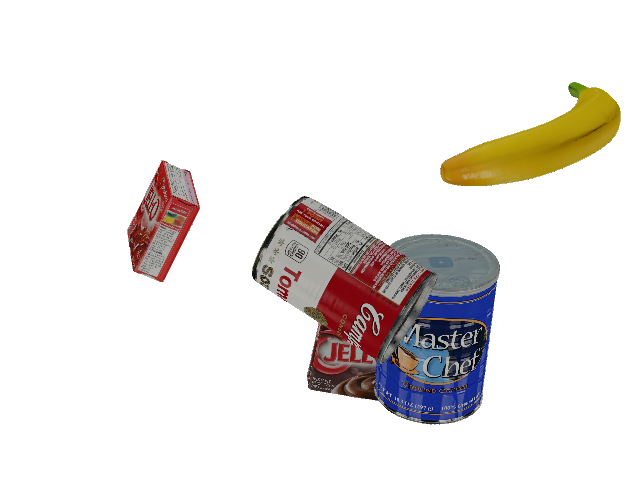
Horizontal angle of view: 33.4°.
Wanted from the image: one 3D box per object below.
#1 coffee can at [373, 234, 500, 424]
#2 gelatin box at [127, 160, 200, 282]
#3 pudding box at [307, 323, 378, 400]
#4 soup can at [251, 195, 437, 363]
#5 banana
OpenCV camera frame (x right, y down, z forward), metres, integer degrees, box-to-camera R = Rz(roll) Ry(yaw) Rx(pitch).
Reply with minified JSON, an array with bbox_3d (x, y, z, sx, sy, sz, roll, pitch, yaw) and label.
[{"bbox_3d":[0.103,0.079,0.966,0.103,0.140,0.103,2,28,-1],"label":"coffee can"},{"bbox_3d":[-0.133,-0.018,0.893,0.030,0.073,0.089,23,17,-22],"label":"gelatin box"},{"bbox_3d":[0.048,0.125,1.162,0.113,0.090,0.039,9,24,-4],"label":"pudding box"},{"bbox_3d":[0.015,0.024,0.692,0.102,0.068,0.068,32,7,12],"label":"soup can"},{"bbox_3d":[0.171,-0.076,0.793,0.070,0.037,0.197,4,25,44],"label":"banana"}]
